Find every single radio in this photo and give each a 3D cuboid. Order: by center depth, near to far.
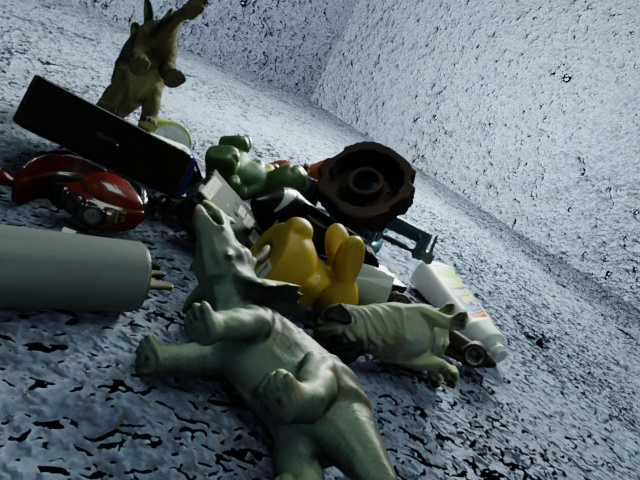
[{"bbox_3d":[-0.314,-0.145,0.785,0.229,0.073,0.131,28,-5,-28],"label":"radio"}]

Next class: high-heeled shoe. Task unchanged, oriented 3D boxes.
[{"bbox_3d":[-0.002,-0.003,0.838,0.145,0.086,0.248,41,14,27],"label":"high-heeled shoe"}]

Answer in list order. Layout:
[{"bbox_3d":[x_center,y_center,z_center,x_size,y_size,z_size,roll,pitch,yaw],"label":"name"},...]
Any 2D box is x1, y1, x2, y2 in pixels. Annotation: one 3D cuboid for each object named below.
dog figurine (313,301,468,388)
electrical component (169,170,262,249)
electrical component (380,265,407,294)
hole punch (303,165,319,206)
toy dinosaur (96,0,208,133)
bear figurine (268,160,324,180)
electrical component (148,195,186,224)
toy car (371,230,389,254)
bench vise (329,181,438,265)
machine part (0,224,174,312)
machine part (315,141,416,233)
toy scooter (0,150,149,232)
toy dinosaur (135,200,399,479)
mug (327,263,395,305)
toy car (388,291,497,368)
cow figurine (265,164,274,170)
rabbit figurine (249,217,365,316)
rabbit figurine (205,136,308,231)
[{"bbox_3d":[0.087,0.126,0.743,0.191,0.121,0.172,11,-16,1],"label":"dog figurine"},{"bbox_3d":[-0.146,-0.025,0.796,0.134,0.058,0.115,52,20,-15],"label":"electrical component"},{"bbox_3d":[0.115,0.082,0.960,0.119,0.047,0.075,11,25,-38],"label":"electrical component"},{"bbox_3d":[-0.039,-0.072,1.038,0.092,0.142,0.116,24,6,-26],"label":"hole punch"},{"bbox_3d":[-0.319,-0.290,0.953,0.105,0.471,0.198,25,57,-33],"label":"toy dinosaur"},{"bbox_3d":[-0.036,-0.130,1.254,0.196,0.132,0.120,-11,-9,-25],"label":"bear figurine"},{"bbox_3d":[-0.214,-0.047,0.849,0.078,0.045,0.102,5,4,27],"label":"electrical component"},{"bbox_3d":[0.093,-0.028,1.145,0.109,0.103,0.162,27,16,1],"label":"toy car"},{"bbox_3d":[0.113,-0.035,1.011,0.241,0.223,0.128,27,-25,16],"label":"bench vise"},{"bbox_3d":[-0.256,0.029,0.516,0.243,0.079,0.079,9,26,-43],"label":"machine part"},{"bbox_3d":[0.081,-0.095,0.952,0.180,0.179,0.056,37,-24,26],"label":"machine part"},{"bbox_3d":[-0.320,-0.064,0.684,0.184,0.075,0.135,29,17,14],"label":"toy scooter"},{"bbox_3d":[-0.028,0.133,0.516,0.405,0.131,0.192,44,23,25],"label":"toy dinosaur"},{"bbox_3d":[0.051,0.083,0.838,0.107,0.080,0.109,21,50,8],"label":"mug"},{"bbox_3d":[0.192,0.150,0.876,0.202,0.053,0.089,35,0,18],"label":"toy car"},{"bbox_3d":[-0.115,-0.116,1.145,0.167,0.068,0.098,21,25,-19],"label":"cow figurine"},{"bbox_3d":[-0.010,0.049,0.745,0.173,0.162,0.122,39,-1,-27],"label":"rabbit figurine"},{"bbox_3d":[-0.110,-0.093,0.942,0.170,0.159,0.121,10,19,4],"label":"rabbit figurine"}]
